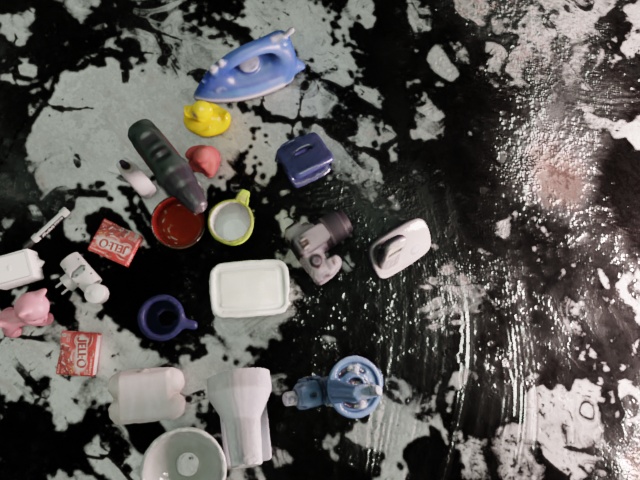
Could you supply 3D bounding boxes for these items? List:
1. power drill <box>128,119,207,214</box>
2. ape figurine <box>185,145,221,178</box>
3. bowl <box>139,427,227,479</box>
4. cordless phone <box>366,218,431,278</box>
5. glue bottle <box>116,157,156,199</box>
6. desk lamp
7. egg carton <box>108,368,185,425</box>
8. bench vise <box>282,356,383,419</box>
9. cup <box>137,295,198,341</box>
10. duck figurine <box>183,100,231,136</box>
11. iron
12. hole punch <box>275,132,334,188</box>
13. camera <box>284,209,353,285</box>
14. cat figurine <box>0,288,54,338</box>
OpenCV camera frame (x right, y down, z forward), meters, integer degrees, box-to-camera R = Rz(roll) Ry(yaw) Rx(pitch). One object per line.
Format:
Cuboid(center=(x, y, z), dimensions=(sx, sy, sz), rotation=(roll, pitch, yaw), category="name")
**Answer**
Cuboid(center=(-0.294, -0.130, 1.160), dimensions=(0.076, 0.208, 0.229), rotation=(-38, 86, -10), category="power drill")
Cuboid(center=(-0.251, -0.176, 1.231), dimensions=(0.076, 0.092, 0.078), rotation=(-28, 85, -9), category="ape figurine")
Cuboid(center=(-0.267, 0.453, 1.138), dimensions=(0.167, 0.074, 0.167), rotation=(1, 81, -6), category="bowl")
Cuboid(center=(0.175, 0.008, 1.200), dimensions=(0.148, 0.185, 0.094), rotation=(-34, 85, -10), category="cordless phone")
Cuboid(center=(-0.384, -0.136, 1.169), dimensions=(0.078, 0.173, 0.037), rotation=(45, 80, 3), category="glue bottle")
Cuboid(center=(-0.145, 0.344, 1.098), dimensions=(0.118, 0.213, 0.203), rotation=(-7, 82, -7), category="desk lamp")
Cuboid(center=(-0.348, 0.313, 1.154), dimensions=(0.150, 0.069, 0.107), rotation=(-5, 81, -7), category="egg carton")
Cuboid(center=(0.039, 0.307, 1.120), dimensions=(0.207, 0.219, 0.121), rotation=(-27, 84, -9), category="bench vise")
Cuboid(center=(-0.304, 0.163, 1.170), dimensions=(0.118, 0.095, 0.092), rotation=(13, 80, -4), category="cup")
Cuboid(center=(-0.249, -0.274, 1.250), dimensions=(0.104, 0.086, 0.077), rotation=(3, 81, -5), category="duck figurine")
Cuboid(center=(-0.163, -0.385, 1.249), dimensions=(0.258, 0.141, 0.118), rotation=(-26, 84, -9), category="iron")
Cuboid(center=(-0.036, -0.181, 1.255), dimensions=(0.109, 0.091, 0.101), rotation=(-28, 85, -9), category="hole punch")
Cuboid(center=(0.011, 0.004, 1.226), dimensions=(0.137, 0.100, 0.143), rotation=(-34, 86, -10), category="camera")
Cuboid(center=(-0.586, 0.145, 1.131), dimensions=(0.128, 0.117, 0.067), rotation=(-23, 84, -9), category="cat figurine")
